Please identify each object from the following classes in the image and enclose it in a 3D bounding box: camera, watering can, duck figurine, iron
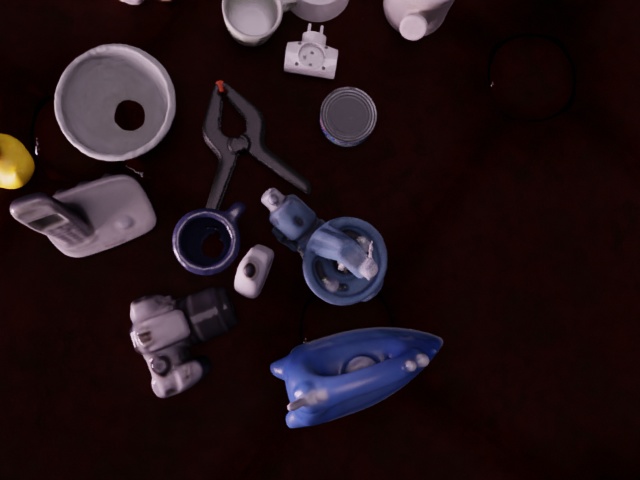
[{"bbox_3d":[-0.182,0.131,0.799,0.137,0.100,0.143,-21,87,-5],"label":"camera"},{"bbox_3d":[0.155,-0.367,0.811,0.101,0.194,0.173,-4,86,-4],"label":"watering can"},{"bbox_3d":[-0.464,-0.118,0.806,0.104,0.086,0.077,33,85,-1],"label":"duck figurine"},{"bbox_3d":[0.065,0.183,0.792,0.258,0.141,0.119,-18,87,-5],"label":"iron"}]

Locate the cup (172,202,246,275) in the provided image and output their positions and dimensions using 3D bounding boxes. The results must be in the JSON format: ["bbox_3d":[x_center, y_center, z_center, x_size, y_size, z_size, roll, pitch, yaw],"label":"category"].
[{"bbox_3d":[-0.147,-0.005,0.815,0.092,0.095,0.118,42,85,0],"label":"cup"}]

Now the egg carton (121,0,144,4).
[{"bbox_3d":[-0.261,-0.427,0.850,0.107,0.069,0.150,-10,87,-4],"label":"egg carton"}]

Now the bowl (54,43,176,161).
[{"bbox_3d":[-0.286,-0.190,0.829,0.167,0.074,0.167,0,86,-4],"label":"bowl"}]

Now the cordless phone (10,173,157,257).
[{"bbox_3d":[-0.309,-0.040,0.761,0.147,0.185,0.094,-24,87,-5],"label":"cordless phone"}]

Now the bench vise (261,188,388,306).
[{"bbox_3d":[0.002,0.014,0.760,0.207,0.219,0.121,23,85,-2],"label":"bench vise"}]

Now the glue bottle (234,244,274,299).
[{"bbox_3d":[-0.091,0.041,0.776,0.037,0.173,0.078,23,85,-1],"label":"glue bottle"}]
